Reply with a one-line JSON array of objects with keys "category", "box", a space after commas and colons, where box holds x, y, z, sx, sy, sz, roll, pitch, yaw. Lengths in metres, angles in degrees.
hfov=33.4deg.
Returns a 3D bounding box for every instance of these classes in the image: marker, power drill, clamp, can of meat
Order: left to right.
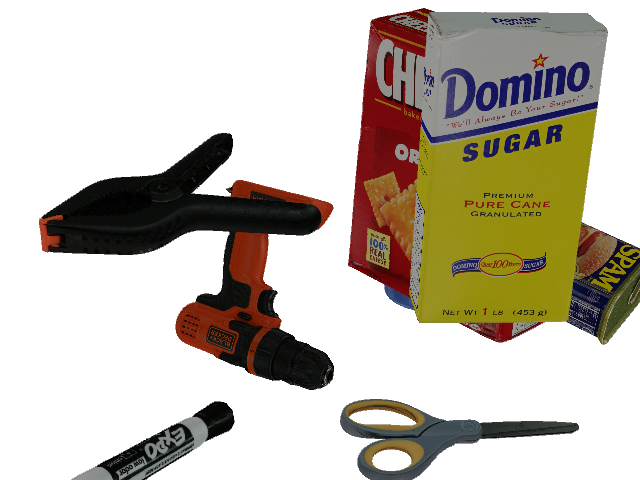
[{"category": "marker", "box": [-0.085, 0.112, 0.569, 0.020, 0.020, 0.120, 0, 12, 32]}, {"category": "clamp", "box": [-0.115, -0.025, 0.845, 0.209, 0.036, 0.165, -21, 37, -33]}, {"category": "power drill", "box": [-0.049, 0.043, 1.073, 0.185, 0.187, 0.057, 17, 1, 27]}, {"category": "can of meat", "box": [0.243, 0.034, 0.964, 0.084, 0.057, 0.101, 28, 47, 28]}]

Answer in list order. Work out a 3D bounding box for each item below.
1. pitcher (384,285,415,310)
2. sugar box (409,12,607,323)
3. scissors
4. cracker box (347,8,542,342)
[{"category": "pitcher", "box": [0.127, -0.042, 1.203, 0.149, 0.243, 0.145, -10, 24, -26]}, {"category": "sugar box", "box": [0.103, -0.039, 0.607, 0.093, 0.176, 0.048, -1, 27, -4]}, {"category": "scissors", "box": [0.114, 0.170, 0.879, 0.202, 0.016, 0.096, 8, 36, 5]}, {"category": "cracker box", "box": [0.105, -0.051, 0.816, 0.071, 0.214, 0.164, -21, 36, -39]}]
